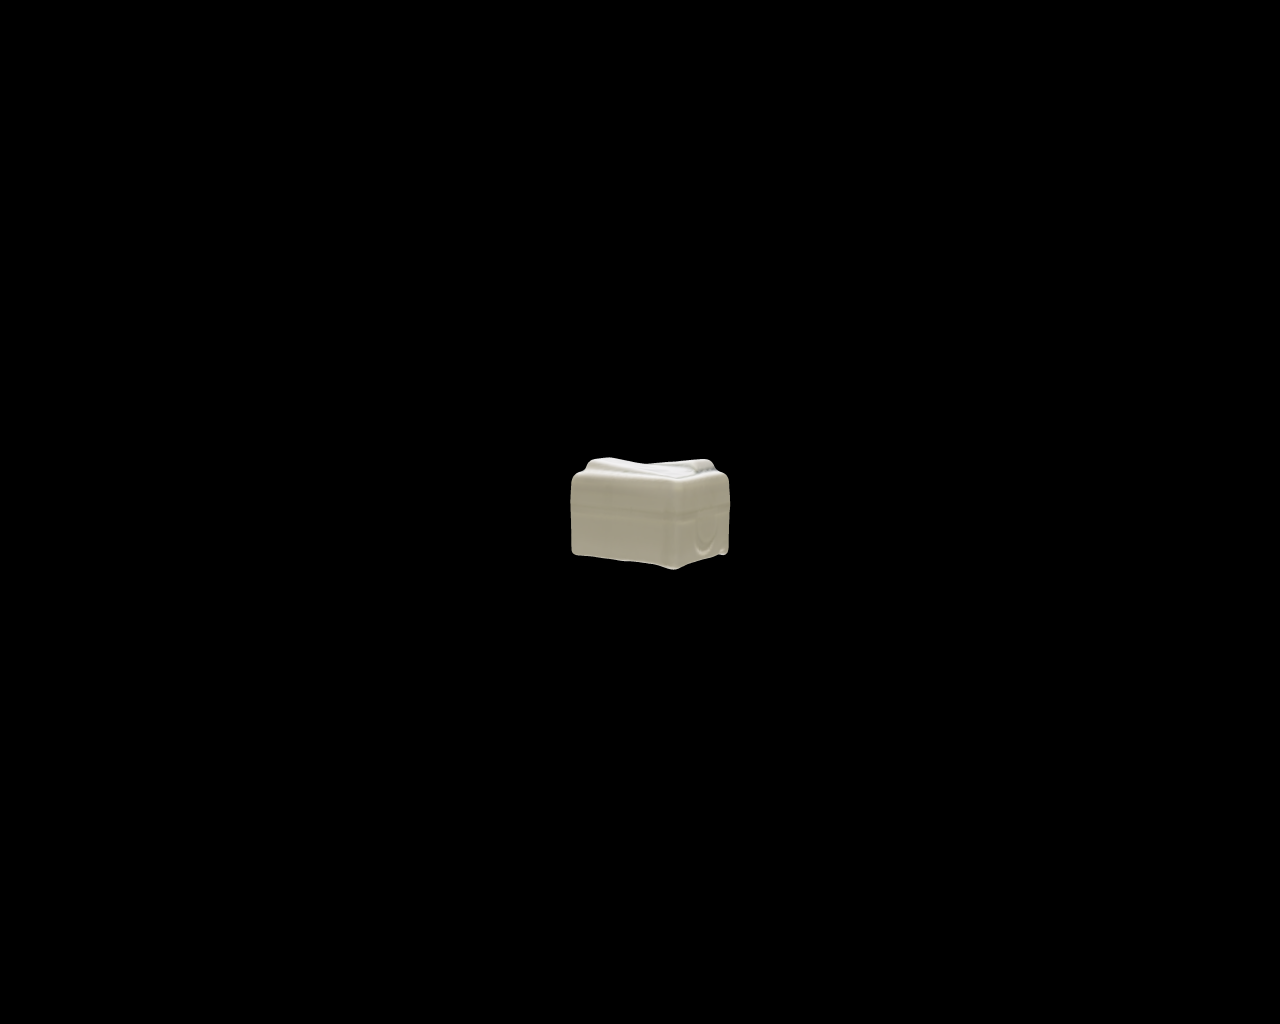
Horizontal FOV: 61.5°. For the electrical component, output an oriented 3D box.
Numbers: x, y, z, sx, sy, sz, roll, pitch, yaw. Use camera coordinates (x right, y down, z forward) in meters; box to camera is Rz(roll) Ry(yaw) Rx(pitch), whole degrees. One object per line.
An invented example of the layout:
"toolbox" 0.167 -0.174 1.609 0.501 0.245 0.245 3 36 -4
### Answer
"electrical component" 0.001 -0.003 0.650 0.096 0.061 0.062 6 9 36
